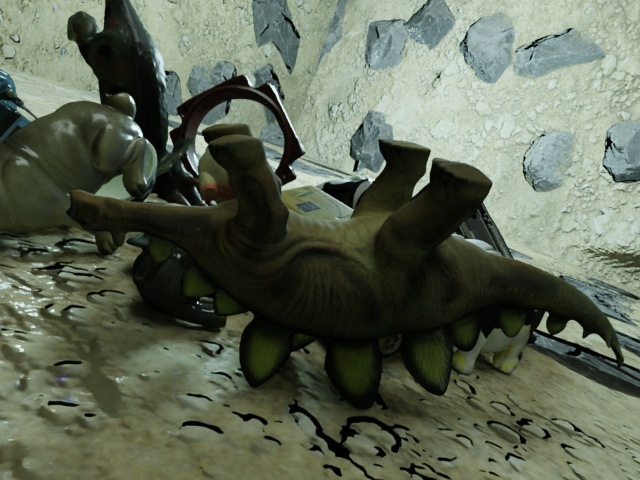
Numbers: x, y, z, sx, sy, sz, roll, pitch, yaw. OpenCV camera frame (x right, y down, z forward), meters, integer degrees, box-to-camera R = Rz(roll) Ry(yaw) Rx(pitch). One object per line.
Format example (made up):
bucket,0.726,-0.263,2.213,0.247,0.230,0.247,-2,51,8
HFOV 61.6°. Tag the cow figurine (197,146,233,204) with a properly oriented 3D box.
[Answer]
cow figurine,-0.113,-0.069,0.797,0.194,0.085,0.127,55,14,-53

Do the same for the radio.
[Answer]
radio,0.244,0.012,0.878,0.131,0.073,0.230,13,48,-37

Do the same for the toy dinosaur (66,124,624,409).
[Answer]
toy dinosaur,0.048,0.024,0.415,0.472,0.198,0.105,8,22,-7

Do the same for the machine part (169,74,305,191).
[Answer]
machine part,-0.144,-0.168,0.942,0.201,0.201,0.087,-26,4,1

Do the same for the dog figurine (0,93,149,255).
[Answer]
dog figurine,-0.265,-0.074,0.476,0.121,0.172,0.190,14,-1,31

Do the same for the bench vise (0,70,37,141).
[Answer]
bench vise,-0.511,-0.207,0.752,0.241,0.129,0.223,39,6,8

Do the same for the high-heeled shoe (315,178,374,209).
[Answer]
high-heeled shoe,0.015,-0.037,0.779,0.145,0.086,0.249,-11,15,7

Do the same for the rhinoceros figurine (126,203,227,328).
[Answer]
rhinoceros figurine,-0.130,0.019,0.515,0.112,0.073,0.190,6,16,-12

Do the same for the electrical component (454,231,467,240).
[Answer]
electrical component,0.089,0.037,0.610,0.115,0.134,0.058,15,11,-31

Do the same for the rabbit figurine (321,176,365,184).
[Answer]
rabbit figurine,0.050,-0.037,0.967,0.159,0.121,0.170,5,32,-39

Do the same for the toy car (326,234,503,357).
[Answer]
toy car,0.092,0.050,0.536,0.202,0.056,0.074,-28,31,-19

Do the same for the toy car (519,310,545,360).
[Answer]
toy car,0.277,0.103,0.732,0.053,0.089,0.202,28,15,27

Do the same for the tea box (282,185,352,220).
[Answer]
tea box,-0.001,-0.002,0.703,0.068,0.098,0.170,-14,24,-23

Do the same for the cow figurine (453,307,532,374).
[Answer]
cow figurine,0.164,0.090,0.586,0.167,0.098,0.068,10,20,-36

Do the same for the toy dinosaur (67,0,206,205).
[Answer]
toy dinosaur,-0.263,-0.210,0.760,0.192,0.404,0.131,16,33,40
